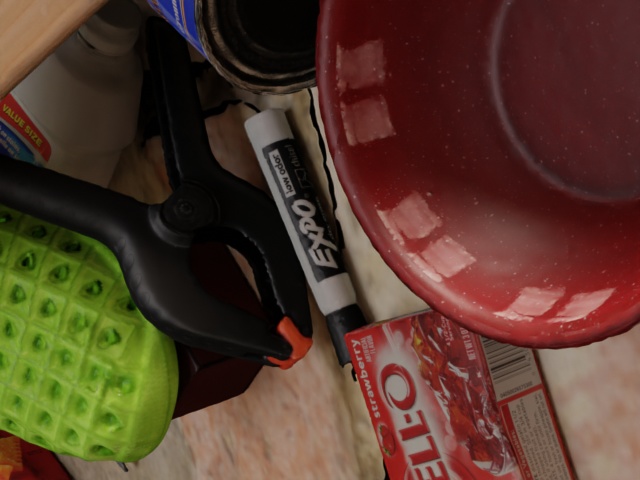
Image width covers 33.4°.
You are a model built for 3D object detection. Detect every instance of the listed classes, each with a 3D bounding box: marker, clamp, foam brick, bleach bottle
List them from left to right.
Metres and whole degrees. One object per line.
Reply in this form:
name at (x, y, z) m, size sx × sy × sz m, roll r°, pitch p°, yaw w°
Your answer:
bleach bottle at (-0.162, -0.050, 0.611) m, size 0.251 × 0.067 × 0.102 m, roll -50°, pitch 61°, yaw 43°
clamp at (-0.060, -0.019, 0.478) m, size 0.171 × 0.120 × 0.039 m, roll 41°, pitch 164°, yaw -3°
foam brick at (-0.066, 0.039, 0.527) m, size 0.078 × 0.051 × 0.053 m, roll 56°, pitch 138°, yaw 23°
marker at (-0.003, 0.001, 0.464) m, size 0.020 × 0.020 × 0.121 m, roll -33°, pitch 76°, yaw 50°

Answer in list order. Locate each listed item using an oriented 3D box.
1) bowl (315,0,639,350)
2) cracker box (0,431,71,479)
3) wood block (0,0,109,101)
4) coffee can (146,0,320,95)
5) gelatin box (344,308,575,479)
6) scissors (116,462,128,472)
bowl at (0.070, -0.051, 0.328) m, size 0.162 × 0.055 × 0.162 m, roll 20°, pitch 116°, yaw 46°
cracker box at (-0.268, 0.175, 0.730) m, size 0.214 × 0.163 × 0.072 m, roll 41°, pitch 128°, yaw 35°
wood block at (-0.191, -0.065, 0.437) m, size 0.090 × 0.206 × 0.090 m, roll 47°, pitch -178°, yaw -18°
coffee can at (-0.040, -0.134, 0.398) m, size 0.140 × 0.102 × 0.103 m, roll 45°, pitch 133°, yaw 32°
gelatin box at (0.053, 0.069, 0.409) m, size 0.073 × 0.030 × 0.089 m, roll -21°, pitch 84°, yaw 52°
scissors at (-0.181, 0.068, 0.706) m, size 0.202 × 0.016 × 0.096 m, roll 25°, pitch 120°, yaw 44°
